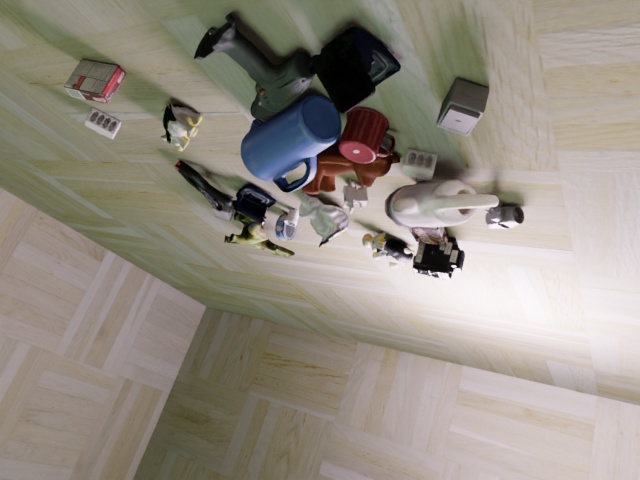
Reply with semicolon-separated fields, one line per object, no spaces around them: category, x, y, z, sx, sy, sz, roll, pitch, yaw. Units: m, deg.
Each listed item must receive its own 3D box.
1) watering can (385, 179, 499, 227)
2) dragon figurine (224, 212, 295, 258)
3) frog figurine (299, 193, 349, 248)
watering can;0.227;-0.079;1.118;0.349;0.104;0.224;-4;-179;-36
dragon figurine;-0.190;-0.004;1.789;0.241;0.123;0.410;24;173;-23
frog figurine;0.005;-0.076;1.505;0.160;0.123;0.136;57;166;3
